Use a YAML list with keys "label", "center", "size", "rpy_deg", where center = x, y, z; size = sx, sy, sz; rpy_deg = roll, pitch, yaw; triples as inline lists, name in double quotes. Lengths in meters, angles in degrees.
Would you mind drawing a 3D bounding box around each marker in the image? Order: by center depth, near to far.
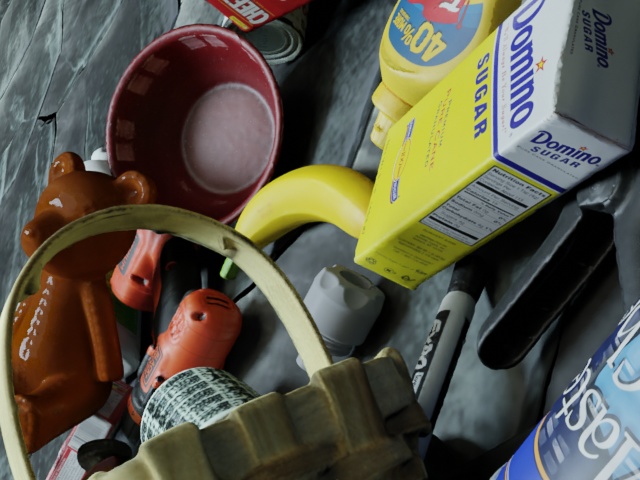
- label: "marker"
  center: [0.059, 0.053, 0.516]
  size: [0.020, 0.020, 0.121]
  rpy_deg: [-32, 24, 49]

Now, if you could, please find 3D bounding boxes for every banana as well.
- label: "banana"
  center: [-0.006, -0.017, 0.704]
  size: [0.198, 0.037, 0.069]
  rpy_deg: [-16, 69, 57]

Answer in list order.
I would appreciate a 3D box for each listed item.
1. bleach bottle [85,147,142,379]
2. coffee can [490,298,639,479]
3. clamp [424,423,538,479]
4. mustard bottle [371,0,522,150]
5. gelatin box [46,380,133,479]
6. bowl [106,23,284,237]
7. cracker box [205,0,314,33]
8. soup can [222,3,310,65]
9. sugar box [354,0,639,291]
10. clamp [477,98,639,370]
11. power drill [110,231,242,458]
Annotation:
- label: "bleach bottle"
  center: [-0.208, 0.006, 0.978]
  size: [0.068, 0.102, 0.251]
  rpy_deg: [-27, 45, 22]
- label: "coffee can"
  center: [0.132, 0.060, 0.331]
  size: [0.140, 0.102, 0.103]
  rpy_deg: [-57, 30, 22]
- label: "clamp"
  center: [0.050, 0.149, 0.488]
  size: [0.210, 0.036, 0.164]
  rpy_deg: [-9, 64, 61]
- label: "mustard bottle"
  center: [0.084, -0.131, 0.593]
  size: [0.192, 0.058, 0.096]
  rpy_deg: [-59, 38, 21]
- label: "gelatin box"
  center: [-0.192, 0.166, 0.887]
  size: [0.089, 0.030, 0.073]
  rpy_deg: [-60, 2, 16]
- label: "bowl"
  center: [-0.086, -0.081, 0.822]
  size: [0.162, 0.055, 0.162]
  rpy_deg: [-1, 87, 28]
- label: "cracker box"
  center: [0.012, -0.261, 0.741]
  size: [0.214, 0.072, 0.164]
  rpy_deg: [-16, 57, 37]
- label: "soup can"
  center: [-0.041, -0.200, 0.853]
  size: [0.069, 0.068, 0.102]
  rpy_deg: [-30, 47, 51]
- label: "sugar box"
  center: [0.081, -0.049, 0.511]
  size: [0.176, 0.048, 0.093]
  rpy_deg: [-45, 26, 57]
- label: "clamp"
  center: [0.124, -0.011, 0.462]
  size: [0.120, 0.039, 0.171]
  rpy_deg: [-7, 60, 55]
- label: "power drill"
  center: [-0.123, 0.074, 0.832]
  size: [0.185, 0.057, 0.188]
  rpy_deg: [-59, 31, 27]
